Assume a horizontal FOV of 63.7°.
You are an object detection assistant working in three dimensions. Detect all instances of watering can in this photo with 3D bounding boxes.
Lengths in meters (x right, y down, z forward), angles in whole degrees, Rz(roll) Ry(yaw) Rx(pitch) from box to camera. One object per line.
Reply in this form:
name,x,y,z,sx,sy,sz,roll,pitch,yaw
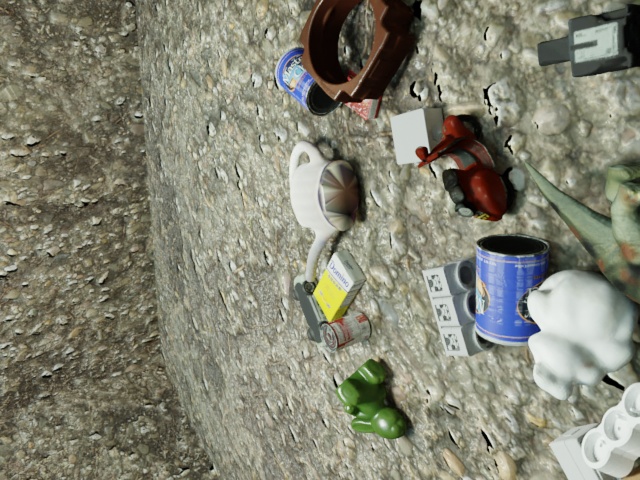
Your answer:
watering can,0.004,-0.060,1.195,0.224,0.104,0.345,5,105,58

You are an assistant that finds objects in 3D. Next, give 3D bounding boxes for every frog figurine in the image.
frog figurine,0.323,0.116,0.659,0.139,0.161,0.119,45,152,33
